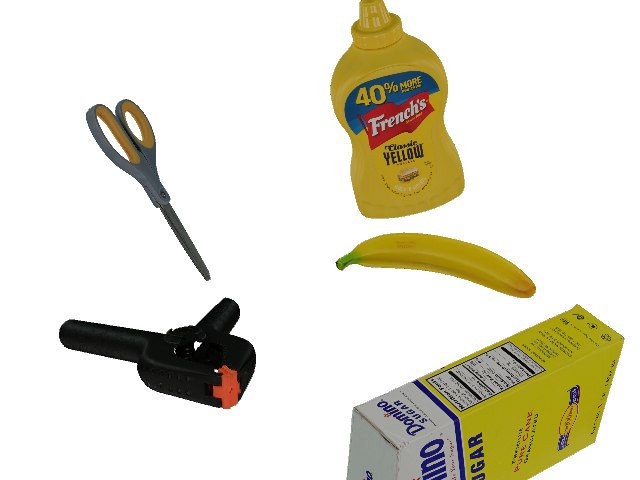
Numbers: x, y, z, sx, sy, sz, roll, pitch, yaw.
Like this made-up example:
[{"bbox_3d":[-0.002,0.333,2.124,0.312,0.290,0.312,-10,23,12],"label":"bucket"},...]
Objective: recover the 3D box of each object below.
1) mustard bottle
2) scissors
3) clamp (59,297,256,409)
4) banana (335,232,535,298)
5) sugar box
[{"bbox_3d":[0.060,-0.112,0.886,0.096,0.191,0.058,-13,35,4],"label":"mustard bottle"},{"bbox_3d":[-0.160,-0.060,1.061,0.016,0.201,0.096,-25,26,25],"label":"scissors"},{"bbox_3d":[-0.104,0.088,0.882,0.164,0.036,0.210,-10,16,-32],"label":"clamp"},{"bbox_3d":[0.118,0.024,1.076,0.198,0.037,0.069,6,43,12],"label":"banana"},{"bbox_3d":[0.097,0.110,0.630,0.175,0.093,0.048,-22,42,-31],"label":"sugar box"}]
